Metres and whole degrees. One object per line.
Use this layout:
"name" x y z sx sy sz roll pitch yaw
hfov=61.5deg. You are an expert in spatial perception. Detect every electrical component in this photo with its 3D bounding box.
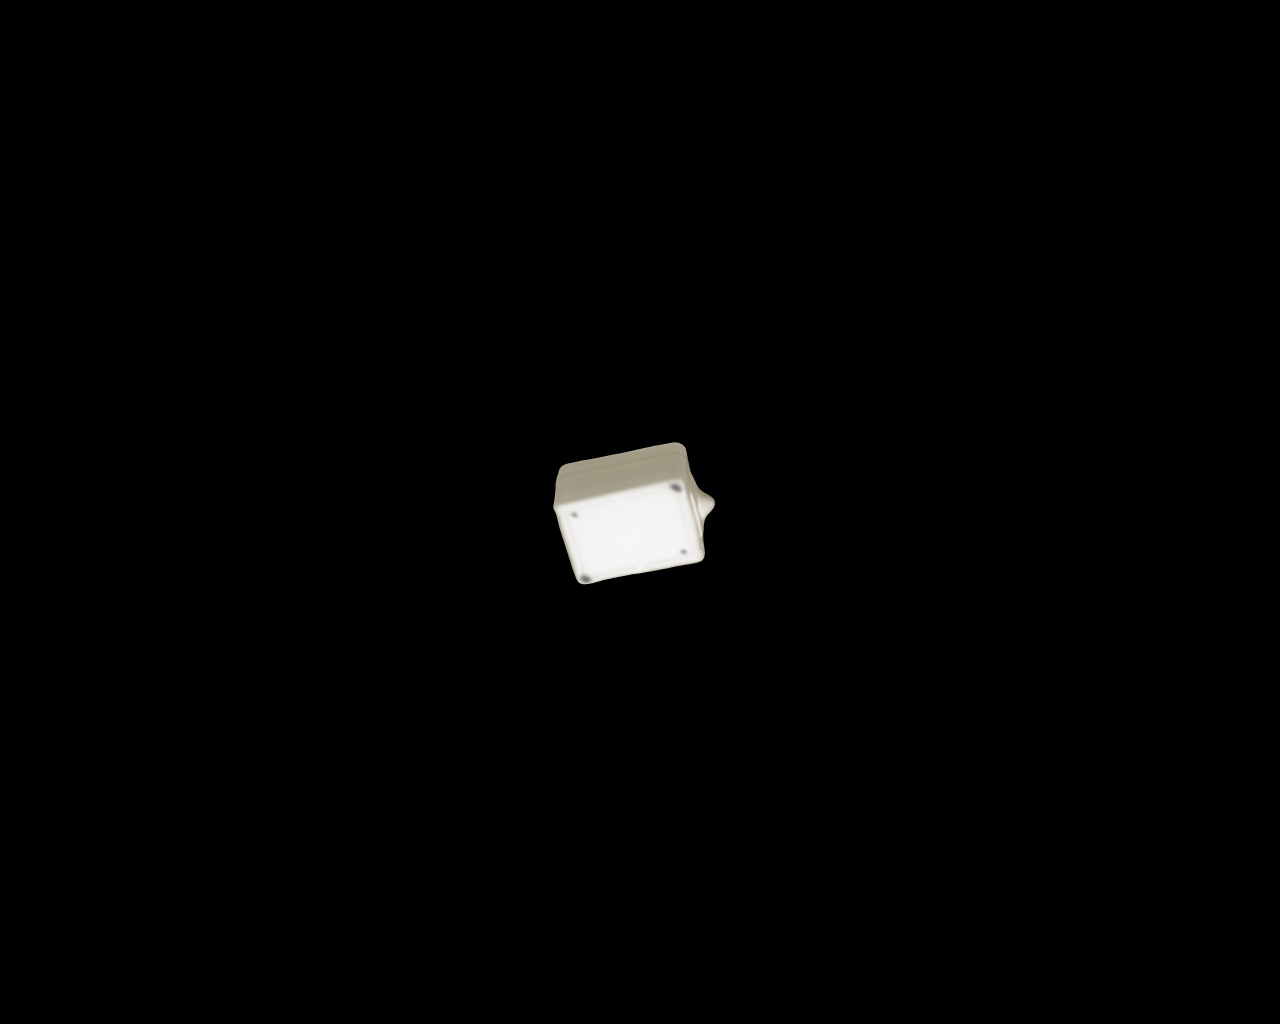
"electrical component" 0.001 -0.003 0.650 0.096 0.061 0.061 -11 30 7
